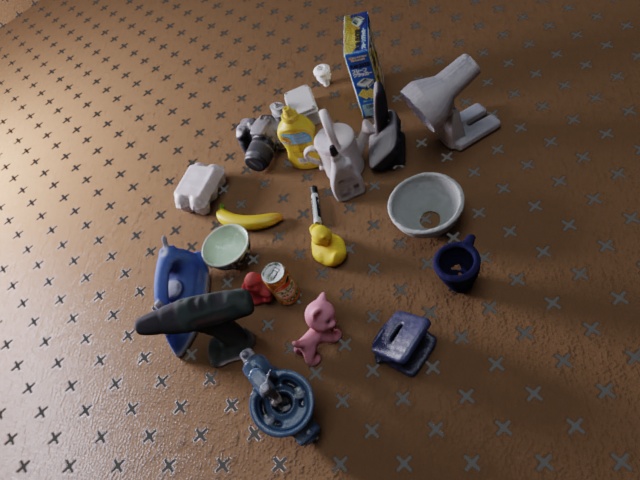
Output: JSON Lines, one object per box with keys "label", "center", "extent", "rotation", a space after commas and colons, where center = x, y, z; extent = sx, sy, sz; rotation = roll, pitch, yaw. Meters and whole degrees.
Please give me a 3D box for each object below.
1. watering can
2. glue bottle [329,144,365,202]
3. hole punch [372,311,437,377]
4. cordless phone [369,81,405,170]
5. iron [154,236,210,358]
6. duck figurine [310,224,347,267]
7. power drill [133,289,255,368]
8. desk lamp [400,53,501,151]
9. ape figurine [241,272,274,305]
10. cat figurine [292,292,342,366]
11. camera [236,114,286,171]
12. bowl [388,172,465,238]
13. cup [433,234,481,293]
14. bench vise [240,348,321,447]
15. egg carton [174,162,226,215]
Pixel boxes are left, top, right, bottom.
{"label": "watering can", "center": [0.044, -0.239, 1.377], "extent": [0.173, 0.194, 0.100], "rotation": [-34, 52, -6]}
{"label": "glue bottle", "center": [0.051, -0.161, 1.334], "extent": [0.078, 0.173, 0.037], "rotation": [-21, 52, 5]}
{"label": "hole punch", "center": [0.156, 0.193, 1.102], "extent": [0.100, 0.091, 0.109], "rotation": [25, 68, 32]}
{"label": "cordless phone", "center": [0.146, -0.272, 1.370], "extent": [0.094, 0.185, 0.147], "rotation": [-9, 54, 13]}
{"label": "iron", "center": [-0.333, 0.121, 1.293], "extent": [0.118, 0.142, 0.258], "rotation": [-12, 54, 12]}
{"label": "duck figurine", "center": [0.012, 0.005, 1.288], "extent": [0.077, 0.086, 0.104], "rotation": [-36, 52, -7]}
{"label": "power drill", "center": [-0.229, 0.181, 1.172], "extent": [0.229, 0.209, 0.075], "rotation": [-22, 52, 4]}
{"label": "desk lamp", "center": [0.301, -0.313, 1.326], "extent": [0.203, 0.214, 0.117], "rotation": [-32, 52, -4]}
{"label": "ape figurine", "center": [-0.141, 0.102, 1.270], "extent": [0.077, 0.092, 0.076], "rotation": [30, 71, 33]}
{"label": "cat figurine", "center": [-0.010, 0.175, 1.156], "extent": [0.067, 0.118, 0.128], "rotation": [31, 71, 34]}
{"label": "camera", "center": [-0.166, -0.260, 1.525], "extent": [0.142, 0.101, 0.137], "rotation": [8, 60, 24]}
{"label": "bowl", "center": [0.237, -0.064, 1.263], "extent": [0.167, 0.075, 0.167], "rotation": [-9, 54, 13]}
{"label": "cup", "center": [0.284, 0.054, 1.152], "extent": [0.091, 0.095, 0.118], "rotation": [21, 65, 30]}
{"label": "bench vise", "center": [-0.103, 0.277, 1.054], "extent": [0.206, 0.220, 0.122], "rotation": [23, 67, 31]}
{"label": "egg carton", "center": [-0.316, -0.138, 1.513], "extent": [0.107, 0.070, 0.150], "rotation": [8, 60, 24]}
